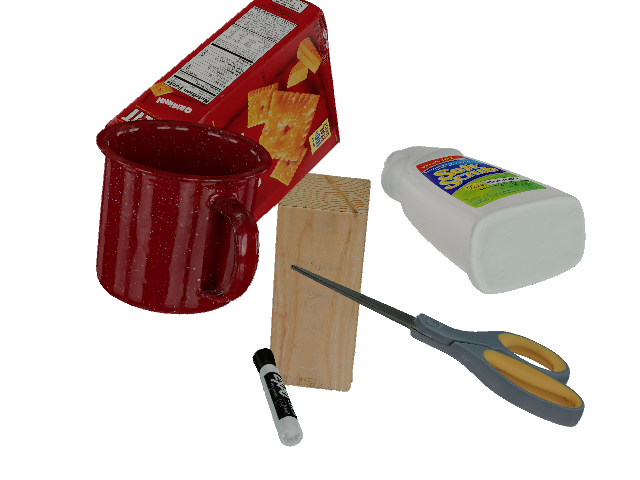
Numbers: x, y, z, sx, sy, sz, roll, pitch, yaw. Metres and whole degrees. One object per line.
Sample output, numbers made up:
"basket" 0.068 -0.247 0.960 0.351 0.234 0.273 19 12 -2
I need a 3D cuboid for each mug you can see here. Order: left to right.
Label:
"mug" -0.070 -0.008 0.570 0.093 0.081 0.117 -10 29 -40

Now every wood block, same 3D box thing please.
"wood block" -0.002 0.043 1.111 0.090 0.206 0.090 6 25 3

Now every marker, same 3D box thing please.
"marker" -0.037 0.127 0.888 0.020 0.020 0.121 0 27 -16

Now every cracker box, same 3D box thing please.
"cracker box" -0.074 -0.092 0.937 0.072 0.164 0.213 27 58 27

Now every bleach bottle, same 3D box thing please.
"bleach bottle" 0.111 -0.033 0.893 0.102 0.068 0.251 -14 22 -18

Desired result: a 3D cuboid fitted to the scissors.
"scissors" 0.083 0.057 0.697 0.202 0.016 0.096 31 21 18
